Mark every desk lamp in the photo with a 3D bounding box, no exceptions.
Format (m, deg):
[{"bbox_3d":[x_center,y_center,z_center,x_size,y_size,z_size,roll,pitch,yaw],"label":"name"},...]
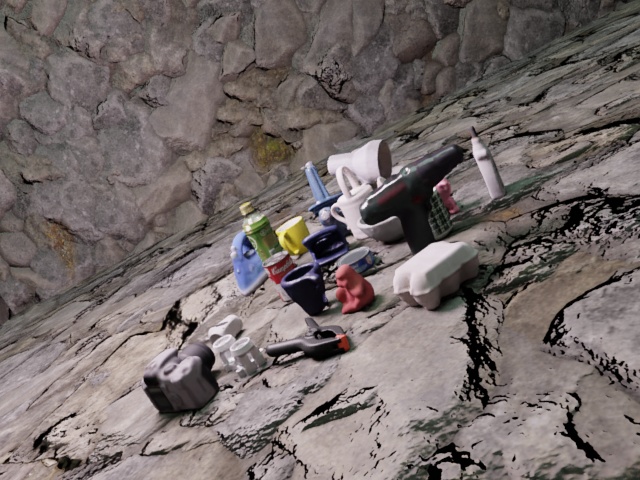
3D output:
[{"bbox_3d":[0.124,-0.159,1.602,0.202,0.214,0.118,-18,17,32],"label":"desk lamp"}]

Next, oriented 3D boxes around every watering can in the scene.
[{"bbox_3d":[0.104,-0.110,1.510,0.173,0.194,0.101,-26,15,6],"label":"watering can"}]

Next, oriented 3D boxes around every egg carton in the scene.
[{"bbox_3d":[0.203,0.058,1.005,0.150,0.069,0.107,-34,16,-24],"label":"egg carton"}]

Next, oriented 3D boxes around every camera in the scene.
[{"bbox_3d":[-0.259,0.250,1.105,0.142,0.101,0.137,-16,18,37],"label":"camera"}]

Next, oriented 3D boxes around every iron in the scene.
[{"bbox_3d":[-0.208,0.048,1.628,0.118,0.141,0.258,-24,15,13],"label":"iron"}]

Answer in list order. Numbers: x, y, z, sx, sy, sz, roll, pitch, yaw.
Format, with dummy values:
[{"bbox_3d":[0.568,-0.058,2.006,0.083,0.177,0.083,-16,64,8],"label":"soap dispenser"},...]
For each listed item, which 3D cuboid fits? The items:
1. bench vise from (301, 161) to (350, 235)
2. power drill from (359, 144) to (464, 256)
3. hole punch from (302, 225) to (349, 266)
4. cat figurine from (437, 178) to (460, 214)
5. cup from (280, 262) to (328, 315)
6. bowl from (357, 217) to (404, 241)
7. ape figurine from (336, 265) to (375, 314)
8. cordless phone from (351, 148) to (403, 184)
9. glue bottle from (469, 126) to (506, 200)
[{"bbox_3d":[0.022,-0.120,1.638,0.121,0.220,0.207,-29,15,-6],"label":"bench vise"},{"bbox_3d":[0.202,-0.053,1.110,0.229,0.208,0.076,-22,16,21],"label":"power drill"},{"bbox_3d":[0.014,0.005,1.480,0.108,0.091,0.101,-25,15,9],"label":"hole punch"},{"bbox_3d":[0.280,-0.114,1.364,0.067,0.118,0.128,-25,15,9],"label":"cat figurine"},{"bbox_3d":[-0.016,0.106,1.179,0.092,0.095,0.117,-35,16,-26],"label":"cup"},{"bbox_3d":[0.178,-0.044,1.389,0.167,0.075,0.167,-25,15,8],"label":"bowl"},{"bbox_3d":[0.060,0.090,1.105,0.076,0.092,0.077,-30,15,-11],"label":"ape figurine"},{"bbox_3d":[0.180,-0.201,1.704,0.147,0.185,0.094,-26,15,6],"label":"cordless phone"},{"bbox_3d":[0.377,-0.182,1.310,0.037,0.173,0.078,-22,16,20],"label":"glue bottle"}]
